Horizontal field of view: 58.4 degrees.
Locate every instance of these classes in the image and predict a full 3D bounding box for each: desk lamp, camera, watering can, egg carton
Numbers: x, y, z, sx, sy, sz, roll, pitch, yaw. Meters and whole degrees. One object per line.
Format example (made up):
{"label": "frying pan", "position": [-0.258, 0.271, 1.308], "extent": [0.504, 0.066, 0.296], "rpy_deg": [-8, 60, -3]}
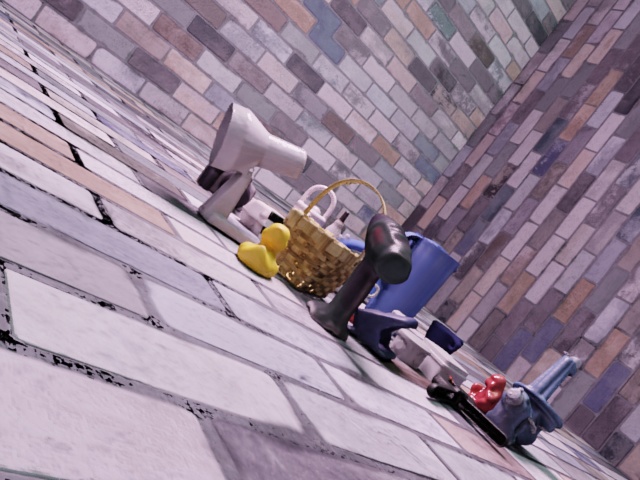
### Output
{"label": "desk lamp", "position": [-0.137, -0.117, 1.066], "extent": [0.204, 0.213, 0.117], "rpy_deg": [36, 4, -23]}
{"label": "camera", "position": [-0.222, -0.141, 1.439], "extent": [0.143, 0.101, 0.136], "rpy_deg": [36, 4, -20]}
{"label": "watering can", "position": [-0.034, -0.068, 1.602], "extent": [0.101, 0.194, 0.172], "rpy_deg": [36, 4, -19]}
{"label": "egg carton", "position": [-0.116, -0.031, 1.337], "extent": [0.150, 0.069, 0.108], "rpy_deg": [39, 4, 29]}

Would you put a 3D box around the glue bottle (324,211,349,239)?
{"label": "glue bottle", "position": [0.012, 0.005, 1.290], "extent": [0.037, 0.173, 0.078], "rpy_deg": [37, 3, 2]}

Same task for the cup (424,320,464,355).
{"label": "cup", "position": [0.289, 0.260, 1.377], "extent": [0.092, 0.095, 0.117], "rpy_deg": [36, 4, -19]}

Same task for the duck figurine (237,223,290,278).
{"label": "duck figurine", "position": [-0.086, 0.010, 0.959], "extent": [0.077, 0.086, 0.105], "rpy_deg": [38, 4, 4]}

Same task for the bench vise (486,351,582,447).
{"label": "bench vise", "position": [0.438, 0.315, 1.132], "extent": [0.121, 0.219, 0.208], "rpy_deg": [39, 4, 25]}

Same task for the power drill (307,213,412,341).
{"label": "power drill", "position": [0.070, 0.054, 0.954], "extent": [0.076, 0.208, 0.229], "rpy_deg": [36, 4, -14]}

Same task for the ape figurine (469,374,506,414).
{"label": "ape figurine", "position": [0.373, 0.335, 1.263], "extent": [0.076, 0.092, 0.078], "rpy_deg": [38, 4, 6]}

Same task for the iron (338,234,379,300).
{"label": "iron", "position": [0.081, 0.056, 1.557], "extent": [0.259, 0.141, 0.118], "rpy_deg": [35, 4, -32]}

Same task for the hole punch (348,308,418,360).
{"label": "hole punch", "position": [0.113, 0.154, 1.036], "extent": [0.101, 0.091, 0.109], "rpy_deg": [39, 4, 22]}
